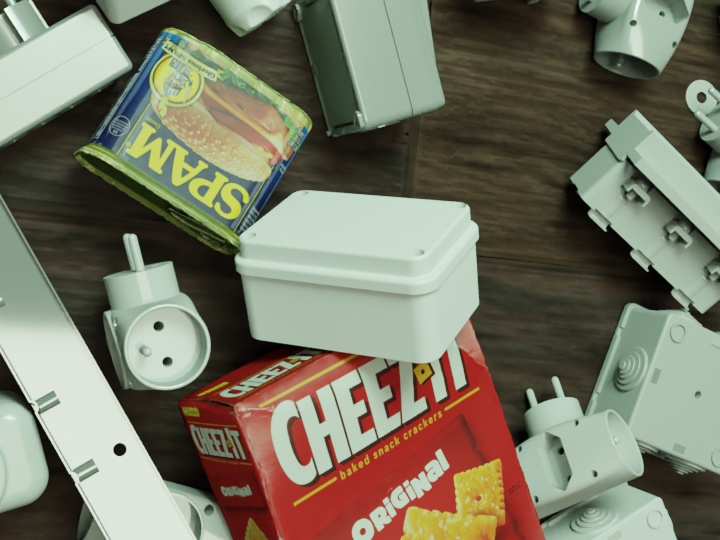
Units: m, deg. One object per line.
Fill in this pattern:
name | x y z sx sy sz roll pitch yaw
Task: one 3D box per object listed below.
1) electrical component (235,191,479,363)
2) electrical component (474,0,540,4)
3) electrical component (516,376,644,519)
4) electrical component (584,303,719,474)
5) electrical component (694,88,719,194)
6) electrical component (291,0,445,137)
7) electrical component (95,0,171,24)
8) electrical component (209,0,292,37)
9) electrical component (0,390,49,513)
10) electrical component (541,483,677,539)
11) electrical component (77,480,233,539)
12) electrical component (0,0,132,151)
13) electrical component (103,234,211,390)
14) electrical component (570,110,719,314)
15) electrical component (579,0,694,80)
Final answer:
electrical component | 0.000 0.000 0.567 0.078 0.113 0.057 -46 136 -53
electrical component | 0.091 -0.224 0.636 0.063 0.078 0.121 -7 95 -3
electrical component | 0.125 0.105 0.668 0.043 0.077 0.079 27 40 -49
electrical component | 0.207 0.079 0.704 0.100 0.048 0.099 24 84 -20
electrical component | 0.254 -0.089 0.717 0.079 0.044 0.077 36 80 -18
electrical component | 0.006 -0.130 0.613 0.061 0.062 0.096 -18 99 -19
electrical component | -0.108 -0.198 0.548 0.109 0.056 0.108 -30 72 -17
electrical component | -0.068 -0.164 0.594 0.043 0.043 0.062 -40 103 -15
electrical component | -0.210 0.100 0.543 0.095 0.059 0.053 -15 97 -19
electrical component | 0.162 0.195 0.692 0.100 0.048 0.099 -27 102 -19
electrical component | -0.116 0.154 0.589 0.077 0.044 0.079 20 86 -20
electrical component | -0.175 -0.113 0.553 0.083 0.047 0.075 -35 104 -16
electrical component | -0.113 0.019 0.567 0.044 0.077 0.079 -15 97 -19
electrical component | 0.197 -0.033 0.684 0.121 0.078 0.063 40 108 -17
electrical component | 0.166 -0.172 0.681 0.079 0.043 0.077 21 85 -20
